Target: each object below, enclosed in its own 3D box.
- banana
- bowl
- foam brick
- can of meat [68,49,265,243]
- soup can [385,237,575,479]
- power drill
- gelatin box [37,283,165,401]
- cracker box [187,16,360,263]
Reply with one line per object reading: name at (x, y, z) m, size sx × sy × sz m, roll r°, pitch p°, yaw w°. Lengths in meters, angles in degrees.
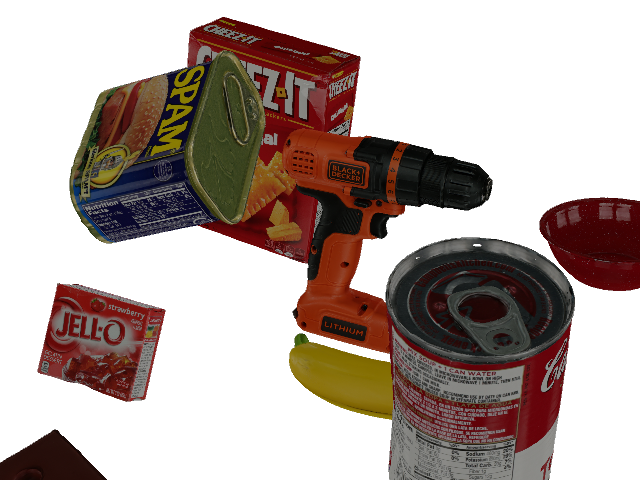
banana at (0.054, 0.093, 0.717) m, size 0.198 × 0.037 × 0.069 m, roll 10°, pitch 35°, yaw 26°
bowl at (0.318, 0.009, 1.159) m, size 0.162 × 0.055 × 0.162 m, roll -2°, pitch 27°, yaw 1°
foam brick at (-0.117, 0.136, 0.486) m, size 0.052 × 0.051 × 0.078 m, roll -31°, pitch 43°, yaw -30°
can of meat at (-0.086, -0.051, 0.597) m, size 0.084 × 0.102 × 0.057 m, roll -11°, pitch -44°, yaw 24°
soup can at (0.059, 0.060, 0.415) m, size 0.068 × 0.102 × 0.068 m, roll -2°, pitch 37°, yaw 1°
power drill at (0.051, 0.001, 0.936) m, size 0.185 × 0.188 × 0.057 m, roll 14°, pitch 24°, yaw 21°
gelatin box at (-0.171, 0.078, 0.829) m, size 0.089 × 0.073 × 0.030 m, roll 14°, pitch 1°, yaw 22°
cracker box at (-0.058, -0.100, 1.089) m, size 0.164 × 0.214 × 0.072 m, roll 20°, pitch 32°, yaw 22°
